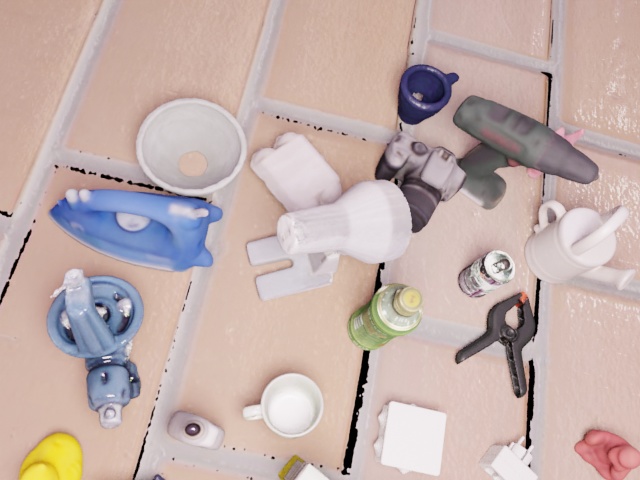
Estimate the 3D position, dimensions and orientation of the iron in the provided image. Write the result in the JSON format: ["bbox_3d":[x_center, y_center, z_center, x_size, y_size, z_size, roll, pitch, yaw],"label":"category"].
[{"bbox_3d":[-0.276,-0.036,0.828,0.258,0.141,0.118,9,70,-8],"label":"iron"}]

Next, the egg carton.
[{"bbox_3d":[-0.036,-0.102,0.935,0.107,0.069,0.150,-38,82,-20],"label":"egg carton"}]

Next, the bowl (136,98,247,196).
[{"bbox_3d":[-0.202,-0.136,0.912,0.167,0.074,0.167,3,71,-10],"label":"bowl"}]

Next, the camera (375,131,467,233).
[{"bbox_3d":[0.158,-0.093,0.954,0.143,0.100,0.137,31,69,0],"label":"camera"}]

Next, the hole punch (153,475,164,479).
[{"bbox_3d":[-0.238,0.364,0.727,0.101,0.091,0.108,-5,73,-13],"label":"hole punch"}]

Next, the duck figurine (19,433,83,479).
[{"bbox_3d":[-0.350,0.300,0.730,0.077,0.086,0.104,18,69,-4],"label":"duck figurine"}]

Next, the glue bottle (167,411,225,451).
[{"bbox_3d":[-0.160,0.246,0.738,0.078,0.173,0.037,21,69,-3],"label":"glue bottle"}]

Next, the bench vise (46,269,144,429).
[{"bbox_3d":[-0.273,0.124,0.732,0.122,0.219,0.207,-28,79,-18],"label":"bench vise"}]

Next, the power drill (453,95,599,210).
[{"bbox_3d":[0.306,-0.132,0.938,0.229,0.208,0.076,35,69,2],"label":"power drill"}]

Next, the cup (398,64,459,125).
[{"bbox_3d":[0.185,-0.253,1.016,0.118,0.095,0.091,-26,78,-18],"label":"cup"}]

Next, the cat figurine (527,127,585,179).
[{"bbox_3d":[0.414,-0.164,1.019,0.128,0.117,0.067,-23,77,-17],"label":"cat figurine"}]

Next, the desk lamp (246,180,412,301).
[{"bbox_3d":[0.008,0.003,0.831,0.203,0.213,0.118,-14,75,-15],"label":"desk lamp"}]

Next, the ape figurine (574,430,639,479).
[{"bbox_3d":[0.450,0.329,0.874,0.076,0.092,0.078,-4,72,-12],"label":"ape figurine"}]

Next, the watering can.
[{"bbox_3d":[0.430,0.004,0.924,0.173,0.194,0.101,31,69,0],"label":"watering can"}]
